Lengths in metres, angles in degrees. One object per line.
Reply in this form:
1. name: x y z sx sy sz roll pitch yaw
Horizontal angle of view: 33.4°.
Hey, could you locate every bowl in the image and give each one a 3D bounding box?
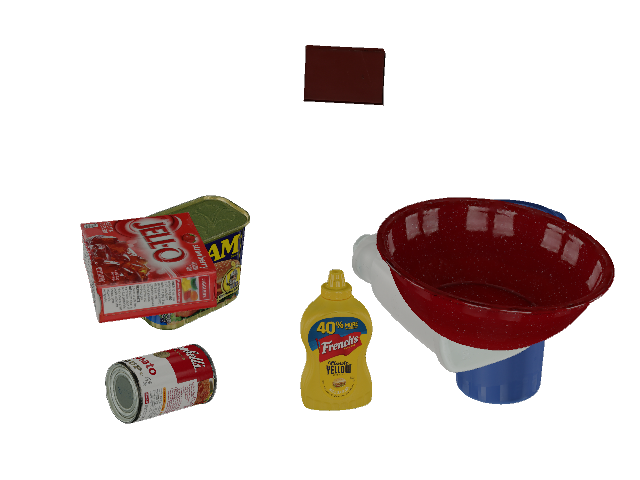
1. bowl: 0.116 0.028 0.737 0.162 0.055 0.162 4 28 -2

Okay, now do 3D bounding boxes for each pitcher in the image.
1. pitcher: 0.234 0.074 1.342 0.149 0.243 0.145 2 21 12

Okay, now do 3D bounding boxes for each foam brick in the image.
1. foam brick: 0.023 -0.159 1.026 0.078 0.051 0.053 3 14 1

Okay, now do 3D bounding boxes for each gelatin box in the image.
1. gelatin box: -0.109 0.014 0.673 0.073 0.030 0.089 -7 28 -16

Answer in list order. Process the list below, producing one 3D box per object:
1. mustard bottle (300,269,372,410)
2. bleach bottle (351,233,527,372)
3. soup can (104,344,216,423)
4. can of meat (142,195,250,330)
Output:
1. mustard bottle: 0.021 0.131 1.428 0.096 0.192 0.058 -2 18 -6
2. bleach bottle: 0.092 0.042 1.001 0.102 0.068 0.251 -13 21 -22
3. soup can: -0.173 0.155 1.157 0.102 0.068 0.069 -9 6 -43
4. can of meat: -0.113 0.019 0.917 0.058 0.084 0.101 32 38 33
